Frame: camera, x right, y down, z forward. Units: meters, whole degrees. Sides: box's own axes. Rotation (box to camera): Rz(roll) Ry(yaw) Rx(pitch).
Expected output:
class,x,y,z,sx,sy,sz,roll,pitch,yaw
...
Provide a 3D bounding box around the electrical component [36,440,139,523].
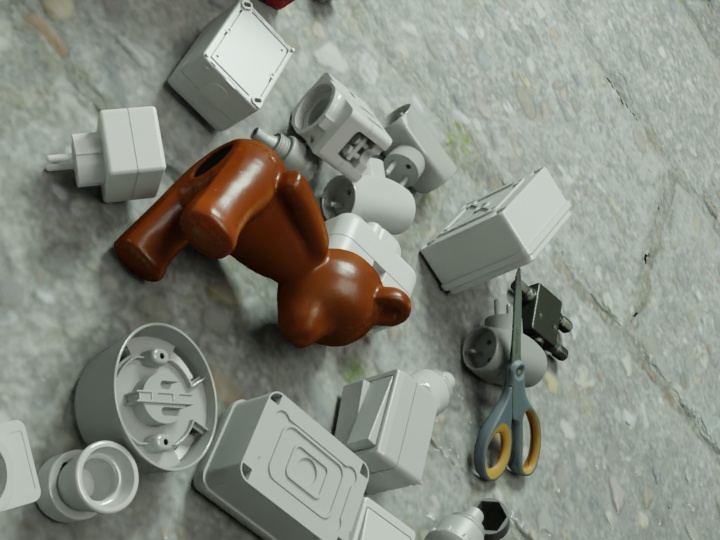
class,x,y,z,sx,sy,sz,roll,pitch,yaw
electrical component,-0.173,0.134,0.675,0.045,0.055,0.045,21,60,-40

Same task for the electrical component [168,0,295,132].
class,x,y,z,sx,sy,sz,roll,pitch,yaw
electrical component,-0.103,-0.168,0.870,0.062,0.061,0.096,44,47,-24

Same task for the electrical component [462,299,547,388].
class,x,y,z,sx,sy,sz,roll,pitch,yaw
electrical component,0.139,0.067,1.040,0.077,0.044,0.079,21,59,-39

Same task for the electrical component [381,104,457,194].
class,x,y,z,sx,sy,sz,roll,pitch,yaw
electrical component,0.046,-0.105,1.015,0.077,0.043,0.079,52,44,-18

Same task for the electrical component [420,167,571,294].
class,x,y,z,sx,sy,sz,roll,pitch,yaw
electrical component,0.131,-0.038,1.028,0.056,0.109,0.109,57,43,-9

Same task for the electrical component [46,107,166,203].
class,x,y,z,sx,sy,sz,roll,pitch,yaw
electrical component,-0.181,-0.078,0.754,0.077,0.066,0.047,-8,78,-18

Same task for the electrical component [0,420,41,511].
class,x,y,z,sx,sy,sz,roll,pitch,yaw
electrical component,-0.236,0.121,0.613,0.089,0.056,0.050,-9,80,-48

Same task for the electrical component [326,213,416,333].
class,x,y,z,sx,sy,sz,roll,pitch,yaw
electrical component,0.000,0.000,0.914,0.095,0.054,0.059,44,47,-25

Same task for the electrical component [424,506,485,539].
class,x,y,z,sx,sy,sz,roll,pitch,yaw
electrical component,0.086,0.226,0.917,0.048,0.048,0.062,60,38,-9

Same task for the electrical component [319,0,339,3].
class,x,y,z,sx,sy,sz,roll,pitch,yaw
electrical component,-0.028,-0.280,1.015,0.040,0.040,0.046,-17,92,-49

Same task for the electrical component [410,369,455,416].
class,x,y,z,sx,sy,sz,roll,pitch,yaw
electrical component,0.060,0.107,0.941,0.062,0.043,0.043,-23,91,-50

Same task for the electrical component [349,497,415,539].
class,x,y,z,sx,sy,sz,roll,pitch,yaw
electrical component,0.000,0.218,0.818,0.062,0.061,0.096,41,48,-27

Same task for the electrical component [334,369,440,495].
class,x,y,z,sx,sy,sz,roll,pitch,yaw
electrical component,0.018,0.124,0.876,0.061,0.062,0.096,40,49,-29

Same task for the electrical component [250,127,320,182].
class,x,y,z,sx,sy,sz,roll,pitch,yaw
electrical component,-0.065,-0.098,0.902,0.061,0.035,0.035,34,51,-29

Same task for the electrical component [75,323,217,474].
class,x,y,z,sx,sy,sz,roll,pitch,yaw
electrical component,-0.140,0.088,0.722,0.099,0.064,0.099,20,60,-40

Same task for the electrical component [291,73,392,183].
class,x,y,z,sx,sy,sz,roll,pitch,yaw
electrical component,-0.020,-0.125,0.920,0.056,0.050,0.089,34,16,-33

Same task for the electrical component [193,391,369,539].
class,x,y,z,sx,sy,sz,roll,pitch,yaw
electrical component,-0.057,0.152,0.789,0.113,0.057,0.078,44,47,-26

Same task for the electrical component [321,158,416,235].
class,x,y,z,sx,sy,sz,roll,pitch,yaw
electrical component,0.006,-0.074,0.959,0.077,0.043,0.079,8,68,-45
